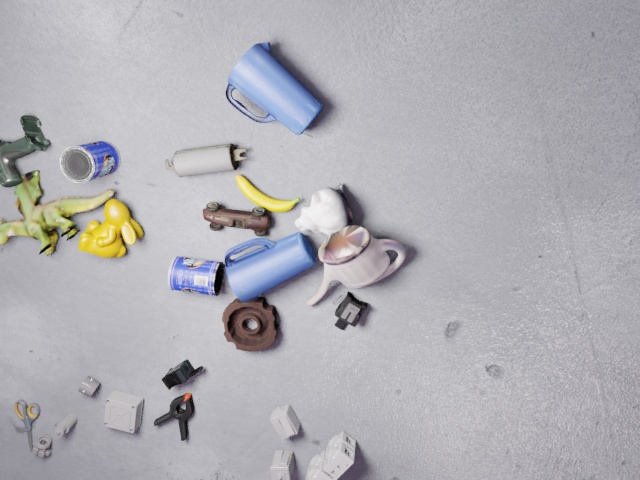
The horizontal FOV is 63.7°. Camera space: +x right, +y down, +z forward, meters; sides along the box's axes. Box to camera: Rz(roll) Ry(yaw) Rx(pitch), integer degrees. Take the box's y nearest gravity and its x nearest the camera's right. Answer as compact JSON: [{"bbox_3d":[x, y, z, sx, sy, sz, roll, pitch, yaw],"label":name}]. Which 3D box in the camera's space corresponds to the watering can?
[{"bbox_3d":[0.069,0.078,1.442,0.345,0.106,0.220,-27,135,15],"label":"watering can"}]

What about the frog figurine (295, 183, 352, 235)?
[{"bbox_3d":[0.004,-0.072,1.430,0.159,0.125,0.134,-19,123,1],"label":"frog figurine"}]

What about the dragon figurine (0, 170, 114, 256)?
[{"bbox_3d":[-0.826,-0.101,1.546,0.409,0.122,0.243,-39,88,6],"label":"dragon figurine"}]
